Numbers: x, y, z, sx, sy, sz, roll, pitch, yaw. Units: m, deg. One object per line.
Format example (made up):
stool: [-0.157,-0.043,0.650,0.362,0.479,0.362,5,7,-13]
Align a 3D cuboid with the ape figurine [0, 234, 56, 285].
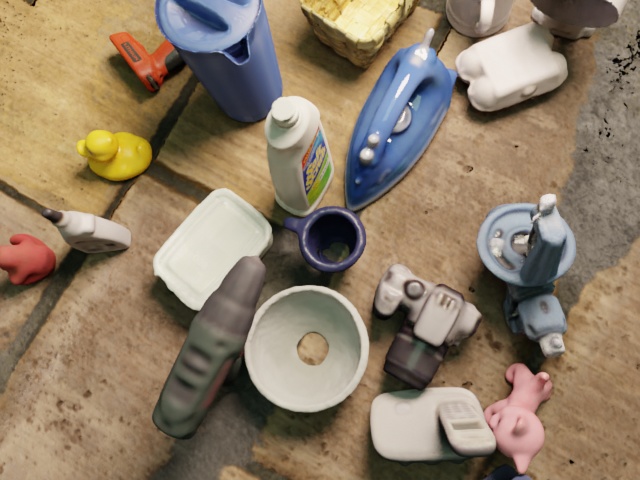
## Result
ape figurine: [-0.442,0.027,0.842,0.076,0.092,0.078,12,79,8]

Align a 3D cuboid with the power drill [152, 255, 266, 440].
power drill: [-0.120,0.136,0.730,0.075,0.208,0.230,26,81,10]

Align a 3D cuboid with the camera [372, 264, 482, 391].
camera: [0.126,0.120,0.767,0.143,0.101,0.137,28,82,10]

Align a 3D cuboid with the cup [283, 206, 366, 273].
cup: [0.007,0.003,0.806,0.117,0.095,0.092,20,80,9]

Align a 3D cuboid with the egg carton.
egg carton: [0.283,-0.253,0.849,0.150,0.069,0.107,-22,77,0]

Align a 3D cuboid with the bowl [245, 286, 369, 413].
bowl: [-0.015,0.149,0.787,0.167,0.075,0.167,-1,78,5]

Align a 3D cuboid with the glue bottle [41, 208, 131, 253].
glue bottle: [-0.334,-0.017,0.800,0.078,0.173,0.037,-6,77,4]

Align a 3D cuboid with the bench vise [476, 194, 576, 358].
bench vise: [0.280,0.032,0.711,0.121,0.220,0.207,-29,77,-1]

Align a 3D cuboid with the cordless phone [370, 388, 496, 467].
cordless phone: [0.135,0.232,0.698,0.147,0.185,0.094,-8,77,4]

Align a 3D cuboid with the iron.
iron: [0.101,-0.167,0.810,0.118,0.141,0.258,27,82,10]

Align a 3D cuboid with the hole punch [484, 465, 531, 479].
hole punch: [0.240,0.350,0.712,0.109,0.091,0.101,-39,77,-4]

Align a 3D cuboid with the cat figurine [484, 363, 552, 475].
cat figurine: [0.256,0.222,0.724,0.067,0.118,0.128,28,82,11]

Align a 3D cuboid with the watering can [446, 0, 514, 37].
watering can: [0.239,-0.394,0.819,0.101,0.194,0.173,-17,77,2]

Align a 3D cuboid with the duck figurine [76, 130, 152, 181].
duck figurine: [-0.315,-0.137,0.869,0.104,0.086,0.077,-3,78,5]

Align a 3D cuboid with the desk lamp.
desk lamp: [0.366,-0.371,0.793,0.117,0.213,0.203,23,81,10]
